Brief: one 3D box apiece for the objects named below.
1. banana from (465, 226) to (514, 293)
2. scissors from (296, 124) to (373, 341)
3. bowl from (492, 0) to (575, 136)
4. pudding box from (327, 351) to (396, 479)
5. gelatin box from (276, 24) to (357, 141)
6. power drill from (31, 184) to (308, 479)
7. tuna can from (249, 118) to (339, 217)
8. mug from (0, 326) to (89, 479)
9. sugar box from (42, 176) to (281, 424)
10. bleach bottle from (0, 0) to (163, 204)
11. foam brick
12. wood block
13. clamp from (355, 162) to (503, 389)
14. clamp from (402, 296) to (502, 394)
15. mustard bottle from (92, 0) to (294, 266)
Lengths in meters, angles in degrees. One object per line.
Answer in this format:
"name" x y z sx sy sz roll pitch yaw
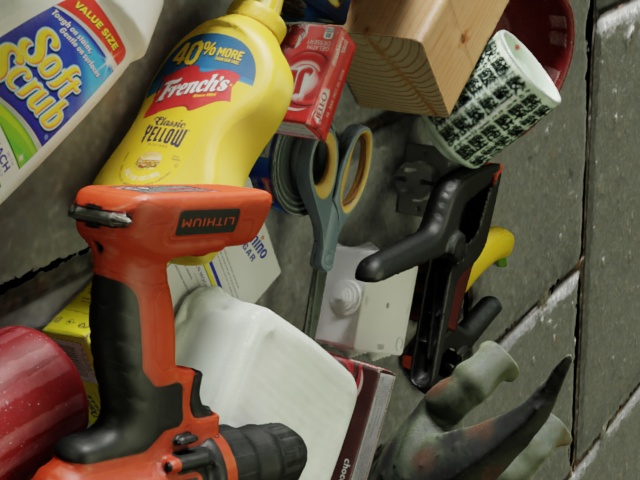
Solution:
"banana" 0.160 0.029 1.106 0.197 0.037 0.069 -29 123 -50
"scissors" -0.005 0.001 0.803 0.096 0.016 0.201 32 74 -55
"bowl" 0.170 -0.175 1.017 0.161 0.055 0.162 -21 126 -33
"pudding box" 0.003 0.148 0.858 0.039 0.090 0.113 20 84 -57
"gelatin box" -0.026 -0.111 0.731 0.030 0.089 0.073 35 71 -55
"power drill" -0.070 0.064 0.577 0.184 0.057 0.188 -3 98 -49
"tuna can" -0.022 -0.062 0.804 0.085 0.034 0.086 -24 119 -52
"mug" -0.182 0.106 0.575 0.081 0.093 0.117 -31 144 -55
"sugar box" -0.099 0.039 0.712 0.176 0.048 0.093 -52 138 -40
"bleach bottle" -0.159 -0.099 0.562 0.250 0.068 0.102 -55 140 -35
"foam brick" 0.107 0.041 1.017 0.051 0.053 0.078 28 76 -56
"wood block" 0.099 -0.213 0.889 0.206 0.090 0.090 -61 144 -25
"clamp" 0.109 0.016 0.938 0.209 0.036 0.164 -52 138 -33
"clamp" 0.138 0.130 1.107 0.171 0.039 0.120 -13 106 -50
"mustard bottle" -0.069 -0.080 0.669 0.058 0.096 0.191 48 61 -48
